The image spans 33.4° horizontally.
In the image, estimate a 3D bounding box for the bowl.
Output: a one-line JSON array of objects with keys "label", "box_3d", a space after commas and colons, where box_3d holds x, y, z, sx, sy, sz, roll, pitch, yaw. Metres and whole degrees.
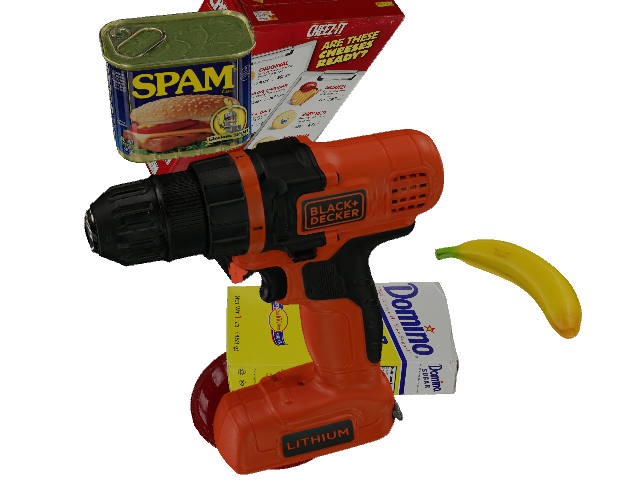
[{"label": "bowl", "box_3d": [-0.040, 0.164, 1.018, 0.162, 0.055, 0.162, -5, 37, 3]}]

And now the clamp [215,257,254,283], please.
[{"label": "clamp", "box_3d": [-0.071, -0.019, 1.194, 0.120, 0.039, 0.171, -8, 42, 4]}]

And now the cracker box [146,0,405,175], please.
[{"label": "cracker box", "box_3d": [-0.051, -0.142, 0.933, 0.163, 0.072, 0.214, -14, -26, -38]}]

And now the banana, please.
[{"label": "banana", "box_3d": [0.200, 0.040, 1.057, 0.069, 0.037, 0.198, -34, 36, -19]}]

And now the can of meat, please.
[{"label": "can of meat", "box_3d": [-0.097, -0.105, 0.735, 0.102, 0.084, 0.057, -8, 44, -13]}]

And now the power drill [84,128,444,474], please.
[{"label": "power drill", "box_3d": [-0.025, 0.036, 0.569, 0.184, 0.188, 0.057, -11, 35, -15]}]

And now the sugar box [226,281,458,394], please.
[{"label": "sugar box", "box_3d": [0.015, 0.077, 0.842, 0.176, 0.048, 0.093, -4, 41, -2]}]
